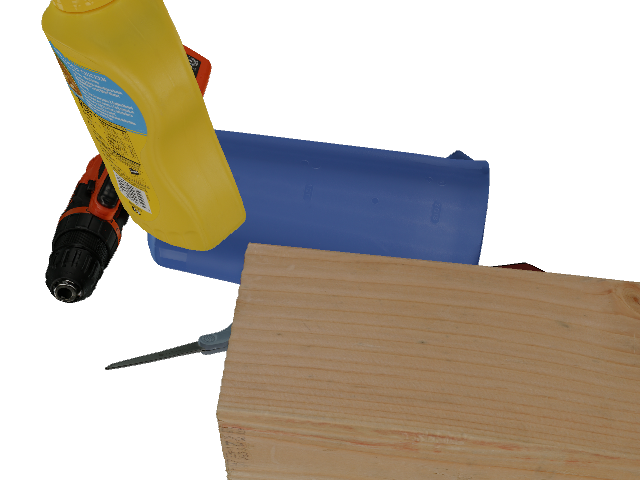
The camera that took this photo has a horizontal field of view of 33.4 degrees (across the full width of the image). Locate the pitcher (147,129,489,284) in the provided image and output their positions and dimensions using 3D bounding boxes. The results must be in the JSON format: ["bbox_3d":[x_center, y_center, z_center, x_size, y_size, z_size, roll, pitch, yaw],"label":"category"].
[{"bbox_3d":[-0.002,-0.004,0.793,0.243,0.145,0.149,10,16,2],"label":"pitcher"}]

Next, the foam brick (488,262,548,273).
[{"bbox_3d":[0.182,0.065,0.992,0.051,0.078,0.053,-7,19,-25],"label":"foam brick"}]

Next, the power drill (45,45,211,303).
[{"bbox_3d":[-0.158,-0.060,0.854,0.057,0.188,0.184,26,33,-17],"label":"power drill"}]

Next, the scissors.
[{"bbox_3d":[-0.096,0.085,0.994,0.201,0.016,0.096,-4,28,-5],"label":"scissors"}]

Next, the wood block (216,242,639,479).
[{"bbox_3d":[0.062,0.070,0.506,0.206,0.090,0.090,6,-33,3],"label":"wood block"}]

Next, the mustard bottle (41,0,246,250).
[{"bbox_3d":[-0.101,-0.083,0.573,0.058,0.191,0.096,-39,51,-20],"label":"mustard bottle"}]
